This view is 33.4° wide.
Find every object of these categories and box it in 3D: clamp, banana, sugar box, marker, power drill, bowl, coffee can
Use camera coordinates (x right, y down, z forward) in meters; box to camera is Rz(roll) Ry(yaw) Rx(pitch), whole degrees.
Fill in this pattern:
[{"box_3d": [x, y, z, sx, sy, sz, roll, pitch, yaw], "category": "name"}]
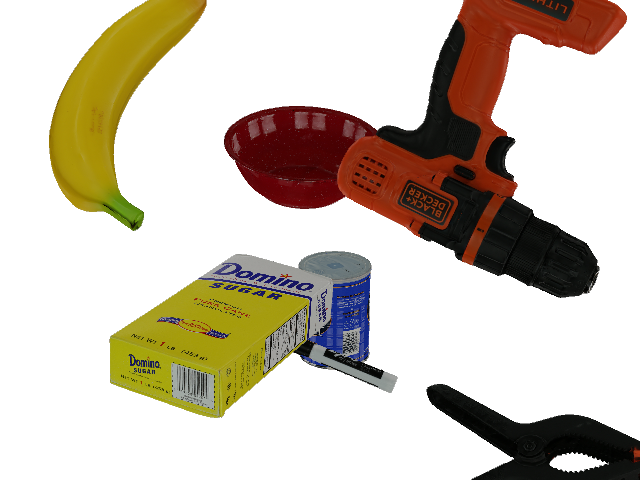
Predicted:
[{"box_3d": [0.170, 0.192, 0.894, 0.210, 0.036, 0.164, 3, 40, 23], "category": "clamp"}, {"box_3d": [-0.120, -0.086, 0.644, 0.069, 0.197, 0.037, 13, -35, -5], "category": "banana"}, {"box_3d": [-0.069, 0.065, 0.802, 0.093, 0.048, 0.176, 15, 28, 22], "category": "sugar box"}, {"box_3d": [0.021, 0.126, 1.104, 0.121, 0.020, 0.020, 22, 3, 6], "category": "marker"}, {"box_3d": [0.124, -0.074, 0.693, 0.184, 0.188, 0.057, 26, 8, 11], "category": "power drill"}, {"box_3d": [-0.018, -0.078, 1.085, 0.162, 0.055, 0.162, 2, 33, -2], "category": "bowl"}, {"box_3d": [0.020, 0.098, 1.522, 0.103, 0.140, 0.103, 0, 22, 0], "category": "coffee can"}]
